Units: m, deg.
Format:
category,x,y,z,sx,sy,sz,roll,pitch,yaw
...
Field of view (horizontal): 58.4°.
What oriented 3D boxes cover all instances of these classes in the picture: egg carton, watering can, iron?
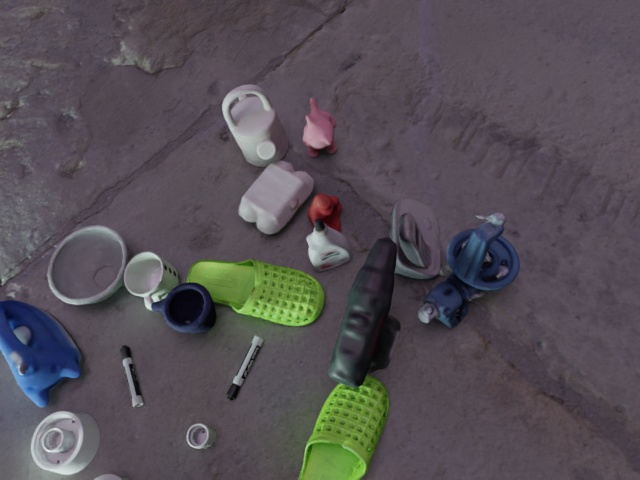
category,x,y,z,sx,sy,sz,roll,pitch,yaw
egg carton,-0.086,-0.085,1.143,0.107,0.069,0.150,31,75,22
watering can,-0.128,-0.234,1.150,0.101,0.194,0.172,-45,65,-10
iron,-0.566,0.183,1.075,0.119,0.142,0.257,-43,65,-9

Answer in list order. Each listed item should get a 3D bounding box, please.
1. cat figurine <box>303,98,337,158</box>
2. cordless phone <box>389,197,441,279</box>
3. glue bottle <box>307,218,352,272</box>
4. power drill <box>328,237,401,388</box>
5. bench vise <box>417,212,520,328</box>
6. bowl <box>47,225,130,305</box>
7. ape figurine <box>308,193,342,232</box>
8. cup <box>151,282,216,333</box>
category,x,y,z,sx,sy,sz,roll,pitch,yaw
cat figurine,-0.004,-0.230,1.166,0.067,0.118,0.128,-10,64,7
cordless phone,0.163,-0.022,1.001,0.094,0.185,0.147,-5,65,9
glue bottle,0.009,0.004,1.026,0.078,0.173,0.037,-24,63,0
power drill,0.082,0.132,0.933,0.075,0.209,0.230,14,69,17
bench vise,0.250,0.054,0.929,0.121,0.220,0.207,25,73,21
bowl,-0.448,0.059,1.145,0.167,0.075,0.167,-4,65,9
ape figurine,0.009,-0.057,1.099,0.076,0.092,0.078,34,76,23
cup,-0.243,0.135,1.059,0.117,0.095,0.091,-1,65,11
